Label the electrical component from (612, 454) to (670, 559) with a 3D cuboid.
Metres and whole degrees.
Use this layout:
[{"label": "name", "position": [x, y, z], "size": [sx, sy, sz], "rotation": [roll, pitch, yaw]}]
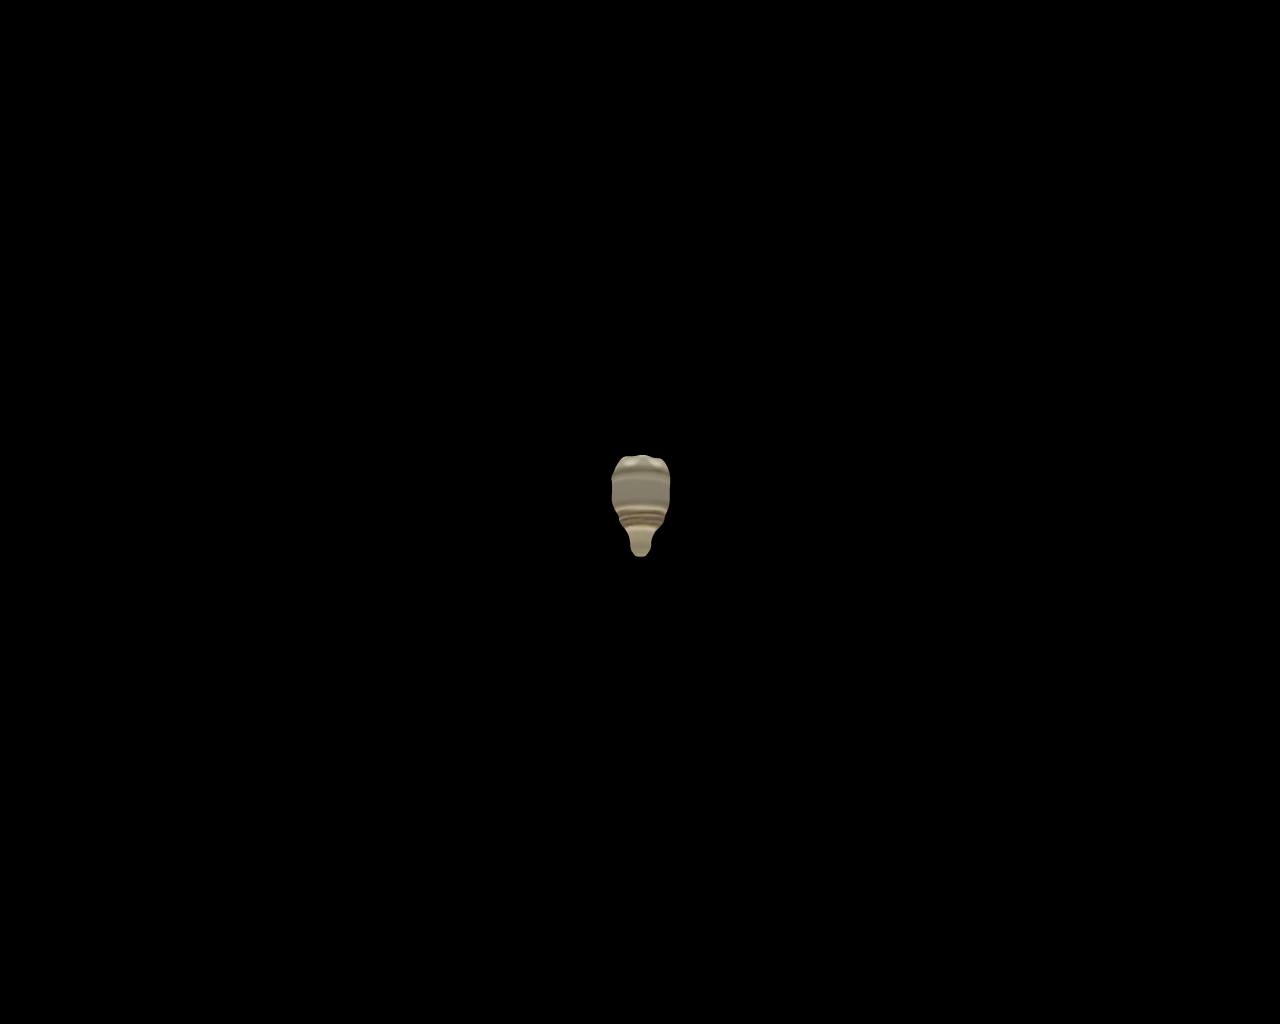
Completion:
[{"label": "electrical component", "position": [0.001, -0.003, 0.650], "size": [0.035, 0.061, 0.035], "rotation": [0, -11, 0]}]
